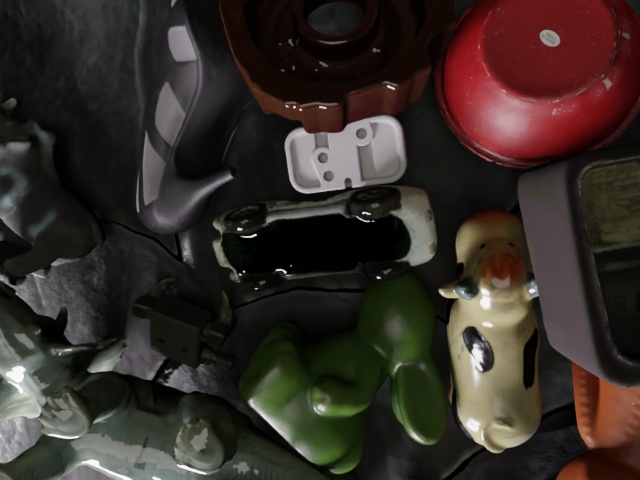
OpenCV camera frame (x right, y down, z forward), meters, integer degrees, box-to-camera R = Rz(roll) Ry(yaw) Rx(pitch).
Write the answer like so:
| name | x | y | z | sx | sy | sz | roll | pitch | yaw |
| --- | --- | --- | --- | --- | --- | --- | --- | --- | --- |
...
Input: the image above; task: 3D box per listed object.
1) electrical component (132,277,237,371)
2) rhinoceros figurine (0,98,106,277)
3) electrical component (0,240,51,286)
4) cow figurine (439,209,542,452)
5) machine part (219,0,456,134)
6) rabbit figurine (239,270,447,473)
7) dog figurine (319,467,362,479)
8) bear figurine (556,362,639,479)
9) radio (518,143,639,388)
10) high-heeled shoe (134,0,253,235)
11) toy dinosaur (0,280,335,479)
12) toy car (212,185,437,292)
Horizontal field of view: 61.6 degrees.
| name | x | y | z | sx | sy | sz | roll | pitch | yaw |
| --- | --- | --- | --- | --- | --- | --- | --- | --- | --- |
| electrical component | -0.128 | 0.079 | 0.519 | 0.102 | 0.045 | 0.078 | 14 | 130 | 10 |
| rhinoceros figurine | -0.286 | -0.056 | 0.508 | 0.112 | 0.073 | 0.190 | -38 | 91 | 15 |
| electrical component | -0.321 | 0.020 | 0.532 | 0.094 | 0.063 | 0.021 | 19 | 102 | 8 |
| cow figurine | 0.136 | 0.072 | 0.426 | 0.086 | 0.127 | 0.194 | -3 | 101 | 8 |
| machine part | 0.012 | -0.167 | 0.411 | 0.179 | 0.056 | 0.179 | -1 | 75 | 4 |
| rabbit figurine | 0.039 | 0.106 | 0.456 | 0.170 | 0.121 | 0.159 | -44 | 83 | -1 |
| dog figurine | -0.059 | 0.273 | 0.476 | 0.191 | 0.172 | 0.121 | -20 | 106 | 20 |
| bear figurine | 0.229 | 0.154 | 0.406 | 0.120 | 0.131 | 0.196 | 22 | 79 | 40 |
| radio | 0.245 | 0.001 | 0.310 | 0.230 | 0.073 | 0.131 | -8 | 94 | 3 |
| high-heeled shoe | -0.123 | -0.131 | 0.485 | 0.145 | 0.086 | 0.248 | -12 | 77 | 44 |
| toy dinosaur | -0.139 | 0.171 | 0.475 | 0.405 | 0.192 | 0.131 | 24 | 93 | -3 |
| toy car | -0.001 | -0.001 | 0.466 | 0.202 | 0.056 | 0.073 | -6 | 112 | 20 |
